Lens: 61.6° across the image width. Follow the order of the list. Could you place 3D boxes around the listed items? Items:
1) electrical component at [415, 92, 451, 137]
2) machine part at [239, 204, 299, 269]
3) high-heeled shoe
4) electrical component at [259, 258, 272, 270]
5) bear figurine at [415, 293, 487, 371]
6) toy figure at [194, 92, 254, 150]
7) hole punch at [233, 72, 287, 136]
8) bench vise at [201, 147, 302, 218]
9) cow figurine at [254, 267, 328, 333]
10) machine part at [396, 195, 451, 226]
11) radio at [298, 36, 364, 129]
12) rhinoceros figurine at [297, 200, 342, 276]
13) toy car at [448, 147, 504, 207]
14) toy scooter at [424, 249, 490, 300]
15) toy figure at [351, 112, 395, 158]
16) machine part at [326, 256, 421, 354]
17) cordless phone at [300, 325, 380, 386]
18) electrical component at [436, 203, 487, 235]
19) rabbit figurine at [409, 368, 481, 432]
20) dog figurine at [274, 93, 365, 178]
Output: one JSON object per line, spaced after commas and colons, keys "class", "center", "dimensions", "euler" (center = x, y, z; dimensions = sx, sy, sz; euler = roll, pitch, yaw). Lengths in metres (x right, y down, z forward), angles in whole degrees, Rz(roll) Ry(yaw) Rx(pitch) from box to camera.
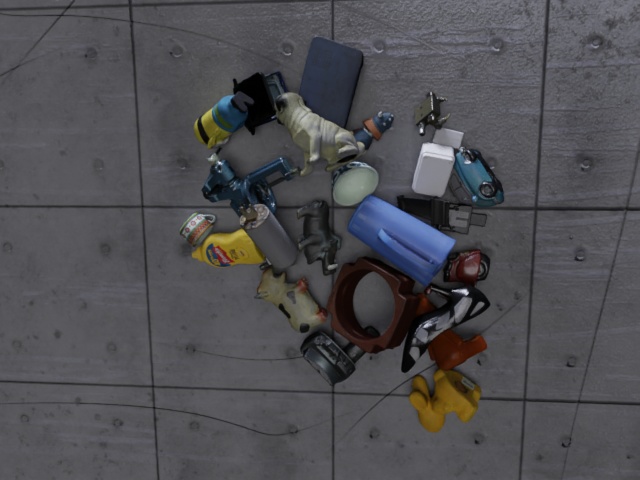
{"class": "electrical component", "center": [0.265, -0.298, 1.266], "dimensions": [0.045, 0.102, 0.078], "euler": [20, 139, -25]}
{"class": "machine part", "center": [-0.119, -0.005, 1.286], "dimensions": [0.079, 0.079, 0.243], "euler": [-25, 135, 9]}
{"class": "high-heeled shoe", "center": [0.290, 0.215, 1.255], "dimensions": [0.145, 0.086, 0.248], "euler": [20, 100, 2]}
{"class": "electrical component", "center": [-0.124, 0.037, 1.387], "dimensions": [0.094, 0.021, 0.063], "euler": [-28, 96, 8]}
{"class": "bear figurine", "center": [0.299, 0.223, 1.347], "dimensions": [0.196, 0.132, 0.120], "euler": [59, 137, 23]}
{"class": "toy figure", "center": [-0.233, -0.290, 1.291], "dimensions": [0.180, 0.082, 0.089], "euler": [-36, 81, 43]}
{"class": "hole punch", "center": [-0.138, -0.341, 1.304], "dimensions": [0.116, 0.092, 0.142], "euler": [-14, 102, 39]}
{"class": "bench vise", "center": [-0.158, -0.141, 1.302], "dimensions": [0.241, 0.129, 0.223], "euler": [-23, 105, 26]}
{"class": "cow figurine", "center": [-0.081, 0.152, 1.374], "dimensions": [0.127, 0.085, 0.195], "euler": [-34, 95, 3]}
{"class": "machine part", "center": [0.249, -0.076, 1.292], "dimensions": [0.139, 0.039, 0.084], "euler": [19, 135, 33]}
{"class": "radio", "center": [0.018, -0.354, 1.286], "dimensions": [0.131, 0.073, 0.229], "euler": [15, 102, 2]}
{"class": "rhinoceros figurine", "center": [-0.003, -0.004, 1.349], "dimensions": [0.112, 0.073, 0.190], "euler": [-10, 96, -4]}
{"class": "toy car", "center": [0.360, -0.137, 1.277], "dimensions": [0.103, 0.109, 0.161], "euler": [-36, 86, 27]}
{"class": "toy scooter", "center": [0.336, 0.103, 1.331], "dimensions": [0.135, 0.075, 0.183], "euler": [13, 105, 4]}
{"class": "toy figure", "center": [0.110, -0.254, 1.300], "dimensions": [0.154, 0.064, 0.058], "euler": [-39, 56, 5]}
{"class": "machine part", "center": [0.128, 0.156, 1.309], "dimensions": [0.201, 0.087, 0.201], "euler": [29, 106, 35]}
{"class": "cordless phone", "center": [0.055, 0.271, 1.391], "dimensions": [0.184, 0.089, 0.146], "euler": [-44, 92, -1]}
{"class": "electrical component", "center": [0.350, -0.051, 1.317], "dimensions": [0.119, 0.048, 0.074], "euler": [12, 101, 5]}
{"class": "rabbit figurine", "center": [0.303, 0.419, 1.368], "dimensions": [0.162, 0.122, 0.173], "euler": [29, 119, 3]}
{"class": "dog figurine", "center": [-0.002, -0.259, 1.228], "dimensions": [0.172, 0.121, 0.190], "euler": [-13, 80, -28]}
